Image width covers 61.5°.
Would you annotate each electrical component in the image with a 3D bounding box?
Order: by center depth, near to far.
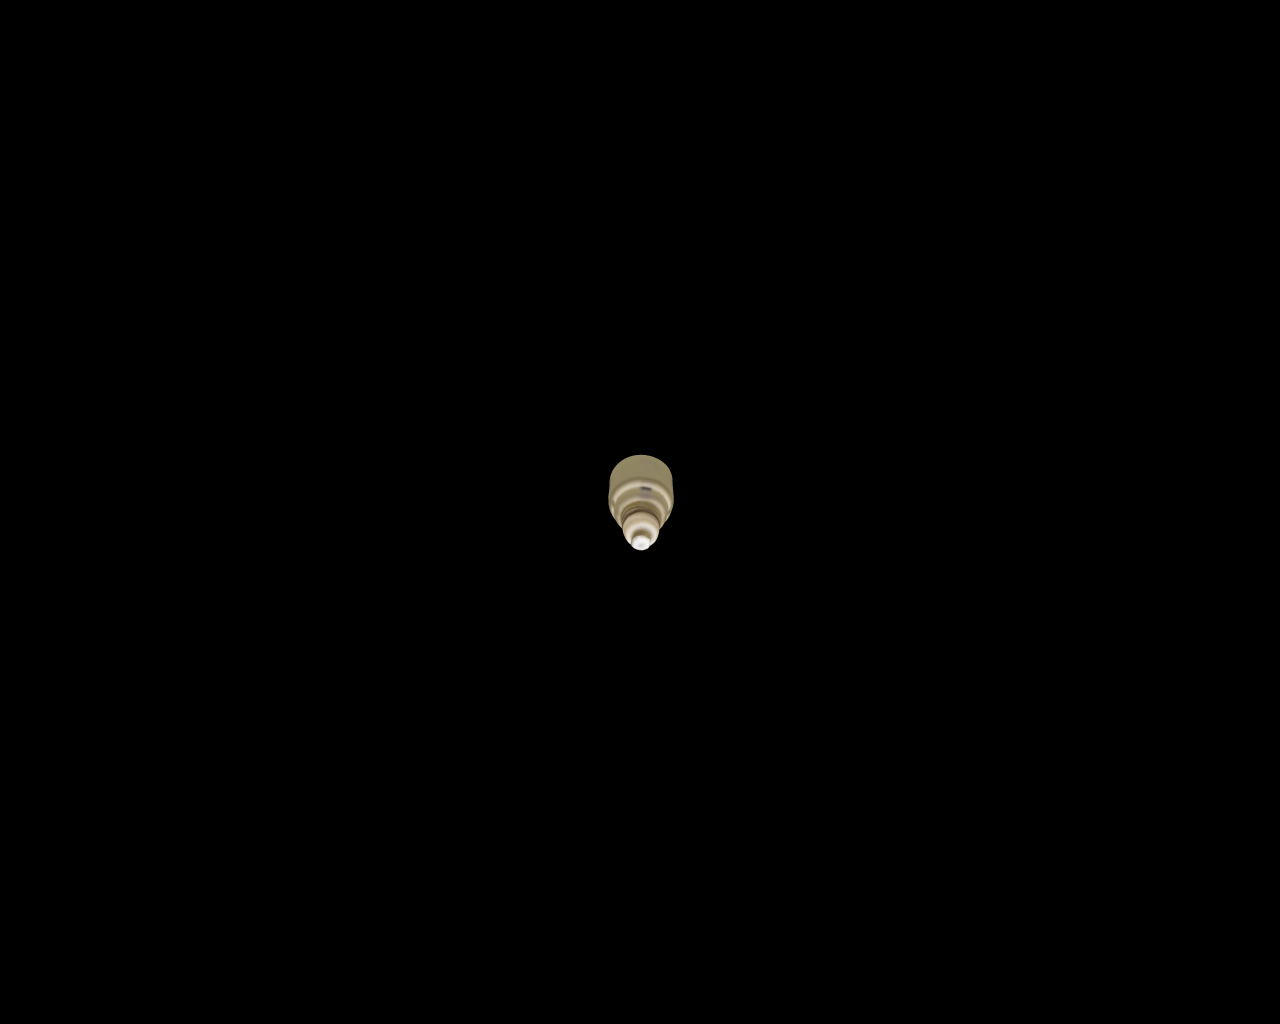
[{"bbox_3d":[0.001,-0.003,0.650,0.040,0.040,0.078,0,35,0],"label":"electrical component"}]
